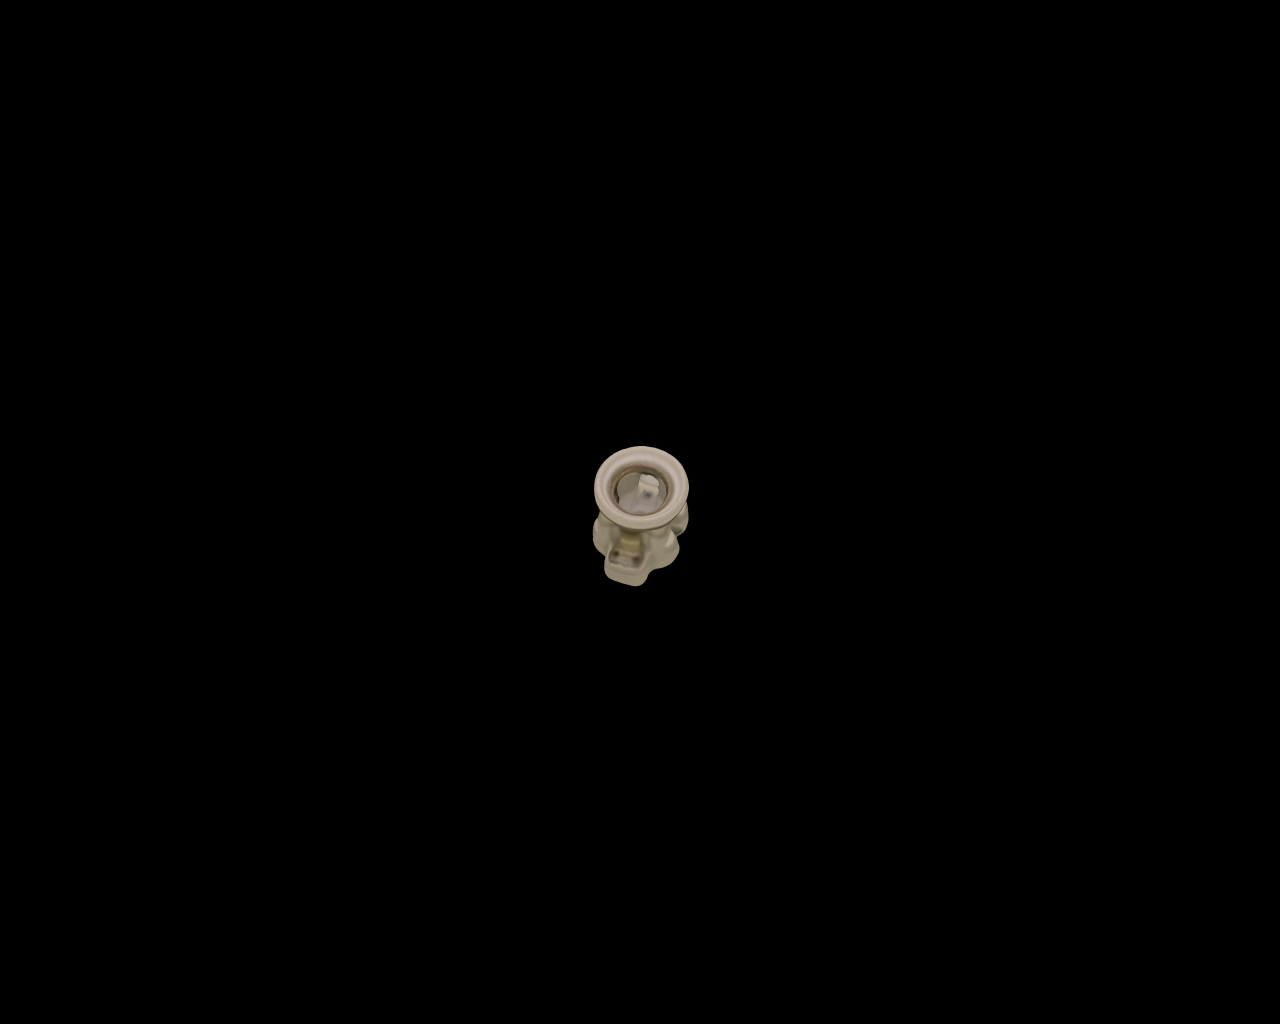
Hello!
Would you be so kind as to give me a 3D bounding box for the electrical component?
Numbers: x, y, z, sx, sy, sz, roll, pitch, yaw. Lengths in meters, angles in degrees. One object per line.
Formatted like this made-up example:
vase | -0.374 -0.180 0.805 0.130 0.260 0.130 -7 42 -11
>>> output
electrical component | 0.001 -0.003 0.650 0.058 0.078 0.056 15 -32 9
